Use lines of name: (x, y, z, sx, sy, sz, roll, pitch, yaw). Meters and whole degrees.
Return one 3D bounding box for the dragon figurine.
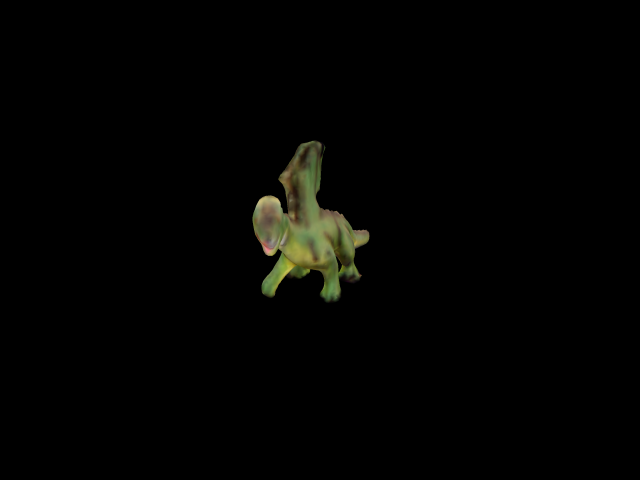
dragon figurine: (0.003, -0.043, 0.850, 0.122, 0.239, 0.416, 8, 22, 22)
